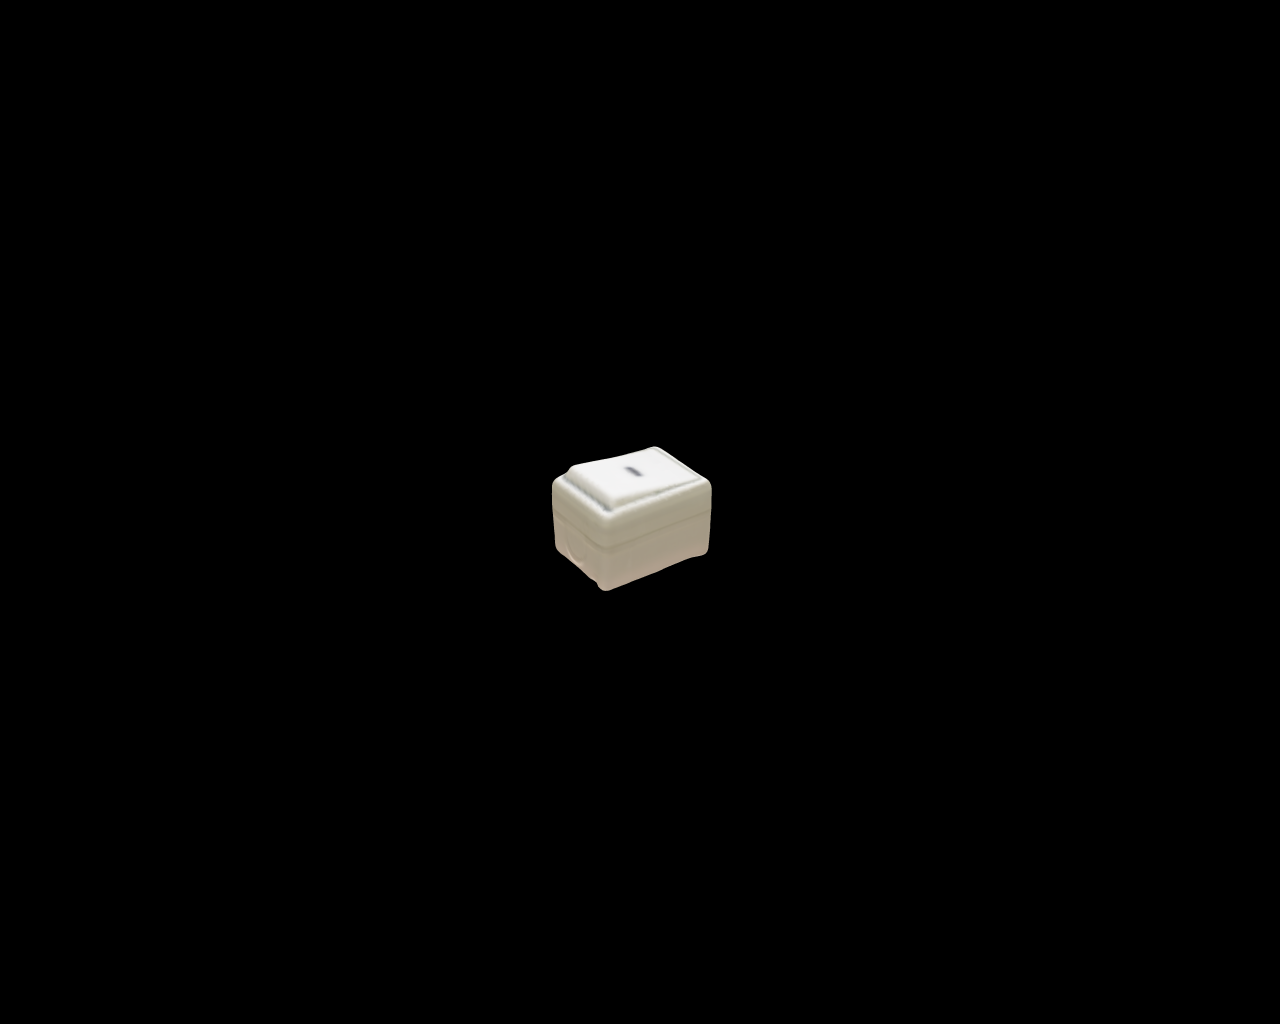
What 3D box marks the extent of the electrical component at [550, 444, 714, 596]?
[{"bbox_3d":[0.001,-0.003,0.650,0.096,0.061,0.062,-20,36,-29],"label":"electrical component"}]
